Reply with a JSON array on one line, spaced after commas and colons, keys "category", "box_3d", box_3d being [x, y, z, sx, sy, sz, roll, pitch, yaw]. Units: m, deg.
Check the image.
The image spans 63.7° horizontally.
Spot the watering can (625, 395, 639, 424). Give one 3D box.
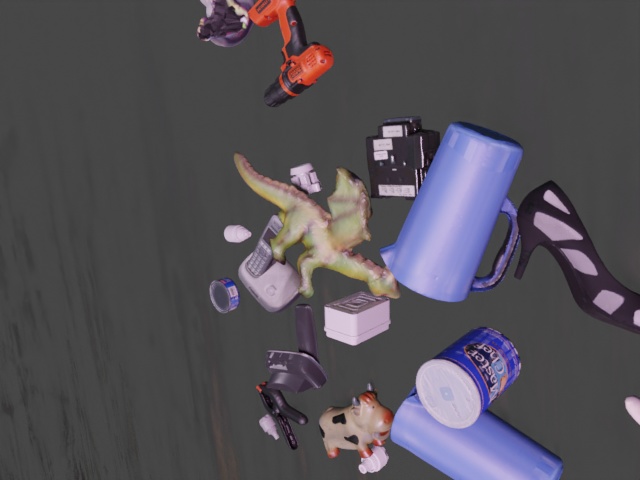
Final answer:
[{"category": "watering can", "box_3d": [0.513, 0.322, 0.561, 0.221, 0.105, 0.350, -35, 76, 43]}]

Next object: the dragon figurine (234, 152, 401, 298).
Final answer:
[{"category": "dragon figurine", "box_3d": [0.003, -0.048, 0.951, 0.239, 0.124, 0.411, -37, 87, 39]}]

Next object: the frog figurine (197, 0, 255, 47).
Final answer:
[{"category": "frog figurine", "box_3d": [-0.193, -0.481, 1.064, 0.163, 0.122, 0.134, -100, 19, -49]}]
